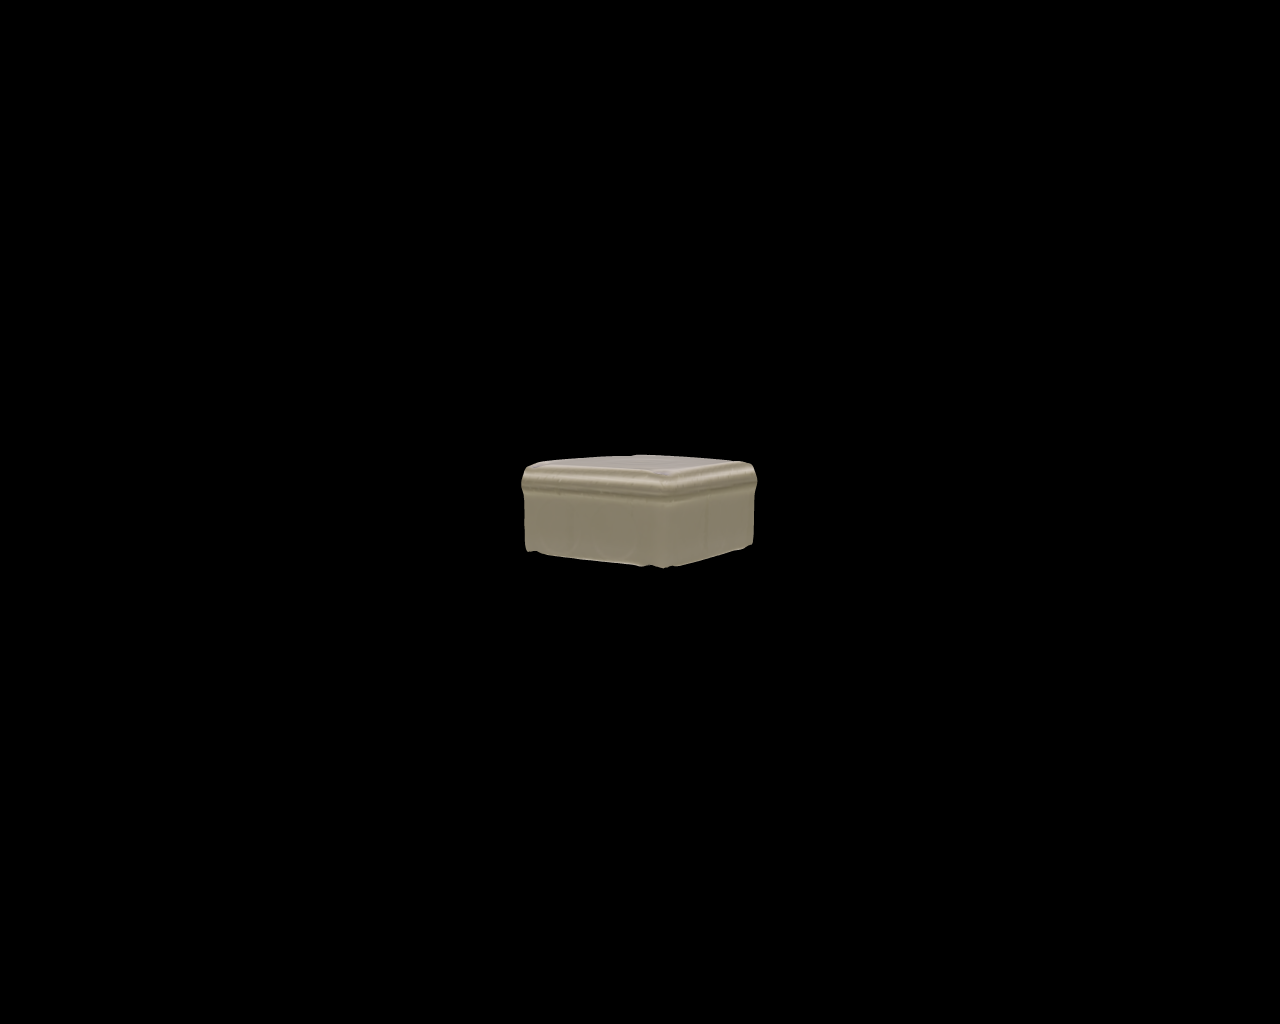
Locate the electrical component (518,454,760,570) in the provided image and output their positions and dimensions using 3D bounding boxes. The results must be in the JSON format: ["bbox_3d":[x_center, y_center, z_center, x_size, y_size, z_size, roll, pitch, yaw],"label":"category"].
[{"bbox_3d":[0.001,-0.003,0.650,0.109,0.056,0.109,5,9,35],"label":"electrical component"}]
